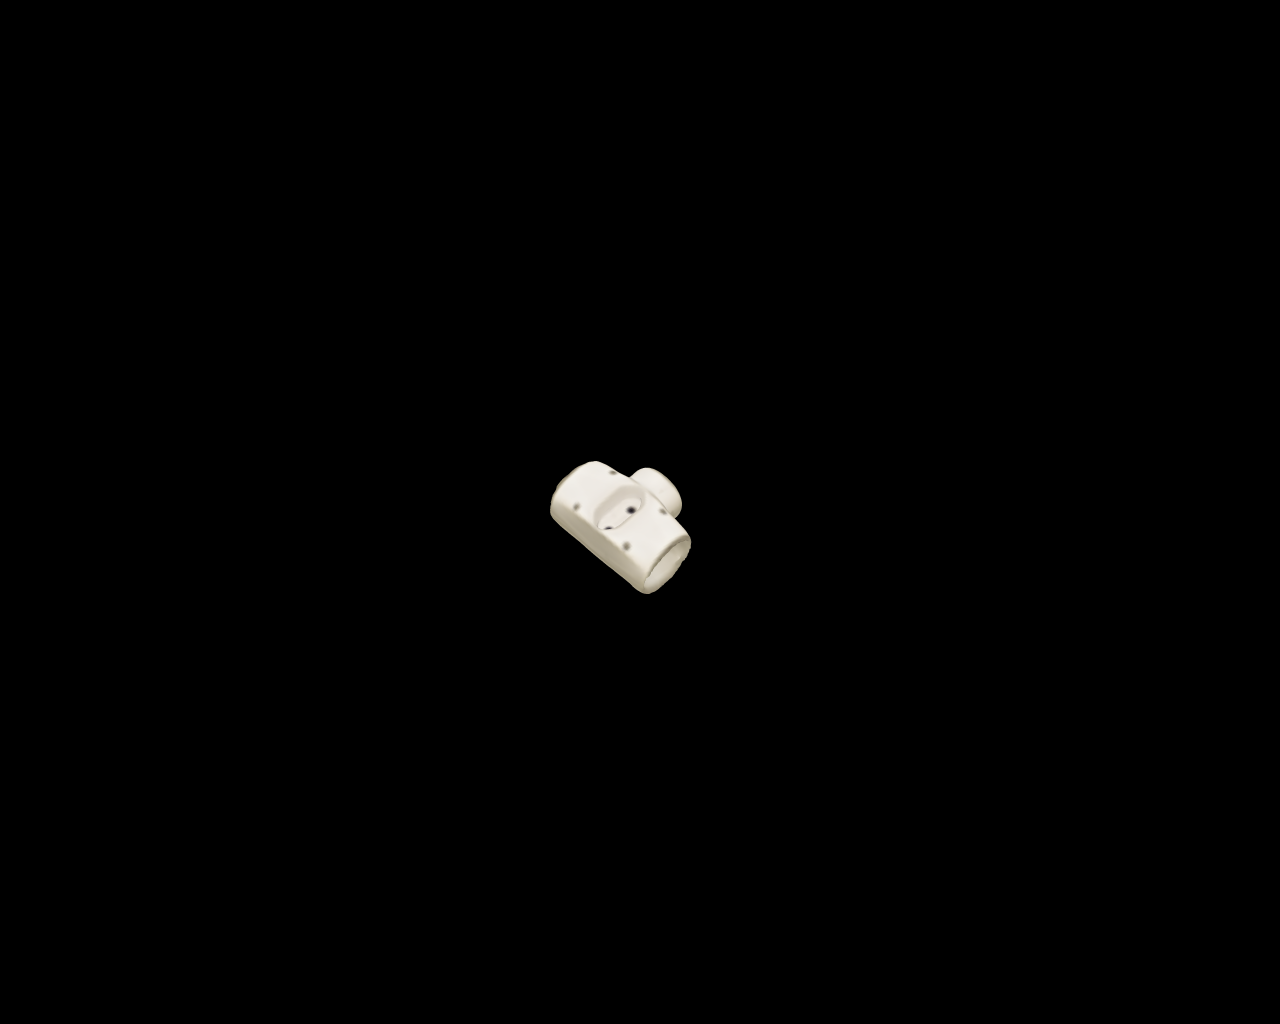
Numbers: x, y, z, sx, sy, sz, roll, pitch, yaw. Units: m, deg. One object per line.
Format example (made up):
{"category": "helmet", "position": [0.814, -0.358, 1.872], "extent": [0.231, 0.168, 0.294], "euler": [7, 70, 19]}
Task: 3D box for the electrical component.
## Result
{"category": "electrical component", "position": [0.001, -0.003, 0.650], "extent": [0.077, 0.079, 0.043], "euler": [39, -24, 22]}
